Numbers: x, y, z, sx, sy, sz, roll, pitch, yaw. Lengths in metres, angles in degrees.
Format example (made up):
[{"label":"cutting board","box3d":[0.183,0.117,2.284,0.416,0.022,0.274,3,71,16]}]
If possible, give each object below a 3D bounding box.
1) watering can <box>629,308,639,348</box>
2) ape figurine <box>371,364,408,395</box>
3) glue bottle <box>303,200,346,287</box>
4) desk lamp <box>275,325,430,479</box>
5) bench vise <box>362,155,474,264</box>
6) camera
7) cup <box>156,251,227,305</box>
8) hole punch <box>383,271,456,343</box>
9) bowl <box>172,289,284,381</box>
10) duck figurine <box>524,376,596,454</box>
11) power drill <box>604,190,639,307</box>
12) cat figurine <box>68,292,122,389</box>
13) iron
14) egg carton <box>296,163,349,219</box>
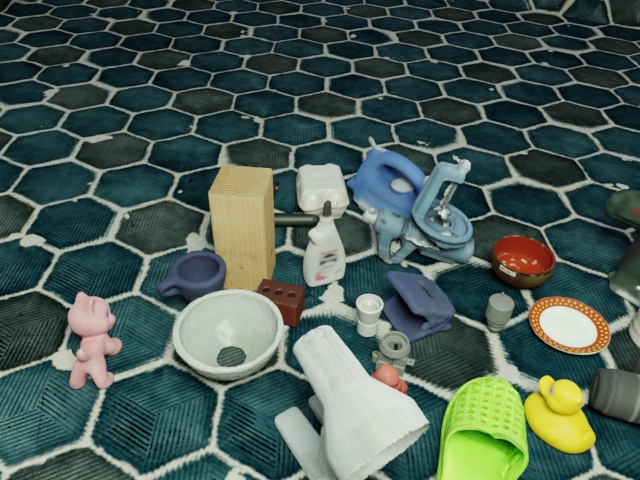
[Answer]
[{"label":"watering can","box3d":[0.573,0.087,0.902,0.100,0.194,0.173,15,41,16]},{"label":"ape figurine","box3d":[0.090,0.213,0.807,0.078,0.092,0.076,-13,41,-18]},{"label":"glue bottle","box3d":[0.009,0.004,1.000,0.078,0.173,0.037,-18,42,-22]},{"label":"desk lamp","box3d":[0.026,0.219,0.699,0.118,0.214,0.202,-22,44,-27]},{"label":"bench vise","box3d":[0.188,-0.046,1.032,0.207,0.220,0.121,-6,39,-9]},{"label":"camera","box3d":[0.466,0.211,0.817,0.136,0.101,0.143,13,40,14]},{"label":"cup","box3d":[-0.210,0.085,0.953,0.118,0.095,0.091,-24,45,-28]},{"label":"hole punch","box3d":[0.165,0.099,0.954,0.101,0.091,0.108,-15,41,-19]},{"label":"bowl","box3d":[-0.138,0.157,0.881,0.167,0.075,0.167,1,39,-1]},{"label":"duck figurine","box3d":[0.338,0.235,0.794,0.078,0.086,0.104,-19,43,-24]},{"label":"power drill","box3d":[0.586,0.019,0.976,0.076,0.208,0.228,-26,46,-30]},{"label":"cat figurine","box3d":[-0.345,0.141,0.859,0.067,0.118,0.127,-4,39,-6]},{"label":"iron","box3d":[0.174,-0.105,1.168,0.119,0.141,0.257,-28,47,-31]},{"label":"egg carton","box3d":[0.002,-0.106,1.220,0.107,0.069,0.150,-4,39,-6]}]
